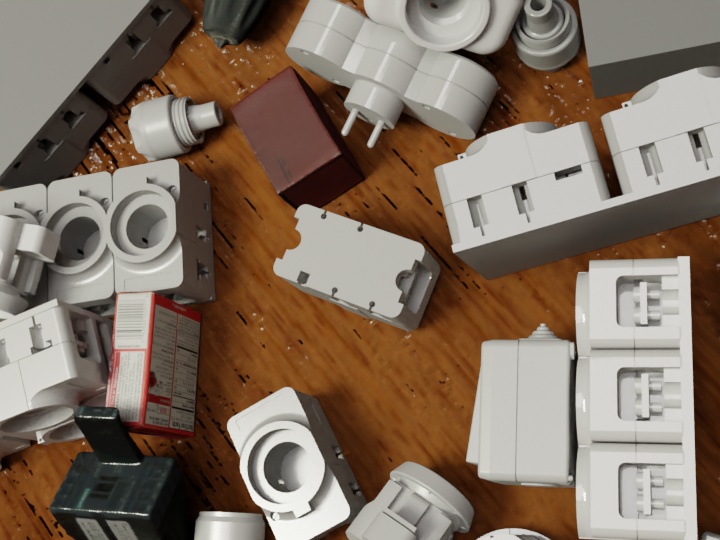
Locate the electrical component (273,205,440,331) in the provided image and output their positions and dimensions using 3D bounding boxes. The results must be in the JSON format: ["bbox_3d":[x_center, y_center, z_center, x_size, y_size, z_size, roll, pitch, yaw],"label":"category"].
[{"bbox_3d":[0.000,0.000,0.692,0.089,0.056,0.050,20,83,20],"label":"electrical component"}]

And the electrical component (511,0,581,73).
[{"bbox_3d":[0.119,-0.157,0.693,0.043,0.062,0.043,-4,75,16],"label":"electrical component"}]

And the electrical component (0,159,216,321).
[{"bbox_3d":[-0.184,-0.016,0.748,0.150,0.062,0.089,-9,74,14],"label":"electrical component"}]

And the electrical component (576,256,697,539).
[{"bbox_3d":[0.156,0.076,0.608,0.062,0.089,0.150,-1,76,16],"label":"electrical component"}]

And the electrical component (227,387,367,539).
[{"bbox_3d":[-0.039,0.124,0.673,0.050,0.056,0.089,-30,70,7],"label":"electrical component"}]

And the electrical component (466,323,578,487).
[{"bbox_3d":[0.099,0.079,0.639,0.061,0.062,0.096,-1,76,17],"label":"electrical component"}]

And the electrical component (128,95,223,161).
[{"bbox_3d":[-0.129,-0.104,0.764,0.062,0.043,0.043,-13,73,12],"label":"electrical component"}]

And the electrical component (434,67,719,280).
[{"bbox_3d":[0.147,-0.055,0.630,0.186,0.105,0.060,-16,77,14],"label":"electrical component"}]

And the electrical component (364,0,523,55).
[{"bbox_3d":[0.052,-0.177,0.680,0.095,0.053,0.059,14,39,-10],"label":"electrical component"}]

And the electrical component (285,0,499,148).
[{"bbox_3d":[0.013,-0.117,0.707,0.138,0.052,0.073,25,84,5],"label":"electrical component"}]

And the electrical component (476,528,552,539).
[{"bbox_3d":[0.088,0.190,0.621,0.080,0.051,0.080,-4,75,15],"label":"electrical component"}]

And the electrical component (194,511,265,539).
[{"bbox_3d":[-0.083,0.181,0.677,0.045,0.045,0.055,-2,76,16],"label":"electrical component"}]

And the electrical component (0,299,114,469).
[{"bbox_3d":[-0.248,0.091,0.717,0.186,0.105,0.060,-22,71,10],"label":"electrical component"}]

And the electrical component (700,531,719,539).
[{"bbox_3d":[0.198,0.187,0.575,0.047,0.076,0.083,13,80,20],"label":"electrical component"}]

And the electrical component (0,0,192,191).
[{"bbox_3d":[-0.225,-0.154,0.796,0.105,0.060,0.186,41,90,21],"label":"electrical component"}]

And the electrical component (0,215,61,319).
[{"bbox_3d":[-0.239,-0.002,0.696,0.078,0.058,0.057,7,76,18],"label":"electrical component"}]

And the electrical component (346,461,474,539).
[{"bbox_3d":[0.031,0.152,0.638,0.058,0.078,0.057,31,68,21],"label":"electrical component"}]
